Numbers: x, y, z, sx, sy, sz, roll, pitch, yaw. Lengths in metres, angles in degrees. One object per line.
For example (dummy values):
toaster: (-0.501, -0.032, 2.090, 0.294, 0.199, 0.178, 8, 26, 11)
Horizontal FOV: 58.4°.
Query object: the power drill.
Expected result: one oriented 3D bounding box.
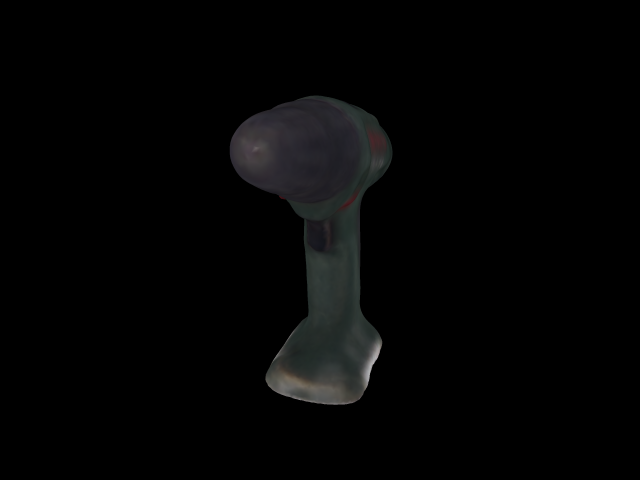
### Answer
power drill: (0.004, 0.001, 0.400, 0.075, 0.208, 0.230, 6, 23, 15)
